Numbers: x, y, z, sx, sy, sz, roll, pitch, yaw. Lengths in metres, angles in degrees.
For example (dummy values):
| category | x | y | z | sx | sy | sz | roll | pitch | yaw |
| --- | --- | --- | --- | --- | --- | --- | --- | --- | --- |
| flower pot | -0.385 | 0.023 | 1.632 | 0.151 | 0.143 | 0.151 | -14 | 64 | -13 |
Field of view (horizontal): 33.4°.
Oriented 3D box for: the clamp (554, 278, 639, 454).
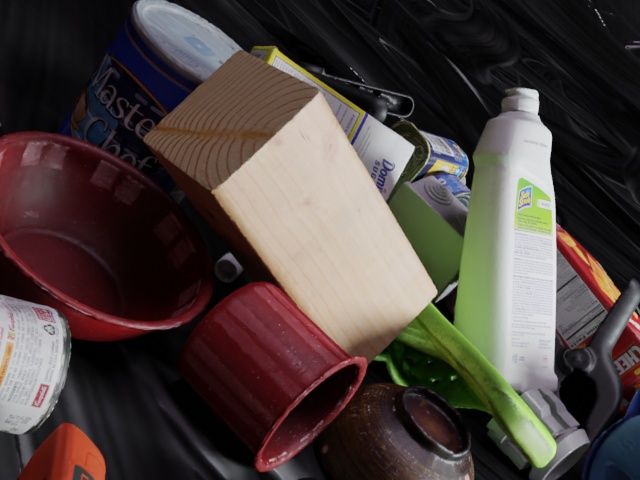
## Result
| category | x | y | z | sx | sy | sz | roll | pitch | yaw |
| --- | --- | --- | --- | --- | --- | --- | --- | --- | --- |
| clamp | 0.235 | 0.105 | 0.943 | 0.039 | 0.120 | 0.171 | 58 | 24 | -63 |

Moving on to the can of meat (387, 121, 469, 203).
| category | x | y | z | sx | sy | sz | roll | pitch | yaw |
| --- | --- | --- | --- | --- | --- | --- | --- | --- | --- |
| can of meat | 0.089 | -0.062 | 1.061 | 0.083 | 0.102 | 0.057 | 10 | 36 | -51 |

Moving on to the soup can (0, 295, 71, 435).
| category | x | y | z | sx | sy | sz | roll | pitch | yaw |
| --- | --- | --- | --- | --- | --- | --- | --- | --- | --- |
| soup can | -0.181 | 0.052 | 0.514 | 0.102 | 0.069 | 0.068 | 21 | 29 | -36 |

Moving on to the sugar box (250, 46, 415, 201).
| category | x | y | z | sx | sy | sz | roll | pitch | yaw |
| --- | --- | --- | --- | --- | --- | --- | --- | --- | --- |
| sugar box | -0.006 | -0.090 | 0.962 | 0.176 | 0.093 | 0.048 | 32 | -6 | -32 |

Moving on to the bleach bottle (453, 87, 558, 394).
| category | x | y | z | sx | sy | sz | roll | pitch | yaw |
| --- | --- | --- | --- | --- | --- | --- | --- | --- | --- |
| bleach bottle | 0.163 | 0.000 | 0.895 | 0.068 | 0.251 | 0.102 | 3 | -4 | 41 |

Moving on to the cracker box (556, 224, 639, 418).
| category | x | y | z | sx | sy | sz | roll | pitch | yaw |
| --- | --- | --- | --- | --- | --- | --- | --- | --- | --- |
| cracker box | 0.282 | 0.088 | 1.066 | 0.164 | 0.072 | 0.214 | 33 | 20 | -46 |

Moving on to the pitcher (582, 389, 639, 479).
| category | x | y | z | sx | sy | sz | roll | pitch | yaw |
| --- | --- | --- | --- | --- | --- | --- | --- | --- | --- |
| pitcher | 0.324 | 0.209 | 0.899 | 0.145 | 0.149 | 0.242 | 34 | 16 | 29 |

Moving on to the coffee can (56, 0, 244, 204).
| category | x | y | z | sx | sy | sz | roll | pitch | yaw |
| --- | --- | --- | --- | --- | --- | --- | --- | --- | --- |
| coffee can | -0.120 | -0.083 | 0.749 | 0.102 | 0.140 | 0.103 | 31 | 25 | -16 |

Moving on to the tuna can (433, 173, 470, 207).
| category | x | y | z | sx | sy | sz | roll | pitch | yaw |
| --- | --- | --- | --- | --- | --- | --- | --- | --- | --- |
| tuna can | 0.111 | -0.024 | 1.042 | 0.085 | 0.086 | 0.034 | 4 | 40 | -52 |

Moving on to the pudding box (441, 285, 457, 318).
| category | x | y | z | sx | sy | sz | roll | pitch | yaw |
| --- | --- | --- | --- | --- | --- | --- | --- | --- | --- |
| pudding box | 0.152 | 0.051 | 1.026 | 0.089 | 0.039 | 0.113 | 17 | 34 | -44 |

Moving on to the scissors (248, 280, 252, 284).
| category | x | y | z | sx | sy | sz | roll | pitch | yaw |
| --- | --- | --- | --- | --- | --- | --- | --- | --- | --- |
| scissors | -0.006 | 0.001 | 0.842 | 0.016 | 0.096 | 0.201 | 65 | 18 | -11 |

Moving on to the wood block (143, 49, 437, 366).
| category | x | y | z | sx | sy | sz | roll | pitch | yaw |
| --- | --- | --- | --- | --- | --- | --- | --- | --- | --- |
| wood block | -0.013 | -0.012 | 0.710 | 0.091 | 0.090 | 0.206 | 36 | -14 | 45 |

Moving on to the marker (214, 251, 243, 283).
| category | x | y | z | sx | sy | sz | roll | pitch | yaw |
| --- | --- | --- | --- | --- | --- | --- | --- | --- | --- |
| marker | -0.054 | 0.004 | 0.840 | 0.020 | 0.020 | 0.121 | 39 | 23 | 0 |

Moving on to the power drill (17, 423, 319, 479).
| category | x | y | z | sx | sy | sz | roll | pitch | yaw |
| --- | --- | --- | --- | --- | --- | --- | --- | --- | --- |
| power drill | -0.056 | 0.160 | 0.511 | 0.187 | 0.057 | 0.184 | 29 | 26 | -20 |

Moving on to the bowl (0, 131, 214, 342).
| category | x | y | z | sx | sy | sz | roll | pitch | yaw |
| --- | --- | --- | --- | --- | --- | --- | --- | --- | --- |
| bowl | -0.146 | 0.008 | 0.650 | 0.162 | 0.055 | 0.162 | 30 | 29 | -19 |

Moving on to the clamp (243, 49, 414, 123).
| category | x | y | z | sx | sy | sz | roll | pitch | yaw |
| --- | --- | --- | --- | --- | --- | --- | --- | --- | --- |
| clamp | -0.009 | -0.158 | 1.080 | 0.210 | 0.036 | 0.164 | 18 | 12 | 4 |

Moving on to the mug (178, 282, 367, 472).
| category | x | y | z | sx | sy | sz | roll | pitch | yaw |
| --- | --- | --- | --- | --- | --- | --- | --- | --- | --- |
| mug | -0.028 | 0.082 | 0.663 | 0.081 | 0.093 | 0.117 | 43 | 5 | 21 |
